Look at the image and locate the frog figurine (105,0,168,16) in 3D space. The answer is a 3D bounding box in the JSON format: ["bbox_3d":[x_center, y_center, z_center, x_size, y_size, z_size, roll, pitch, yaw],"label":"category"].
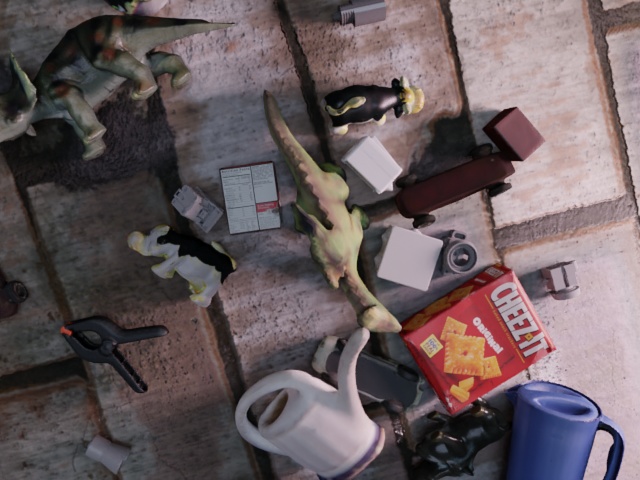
[{"bbox_3d":[-0.269,-0.425,0.781,0.137,0.120,0.163,22,59,3],"label":"frog figurine"}]

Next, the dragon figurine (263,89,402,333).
[{"bbox_3d":[0.002,-0.038,0.755,0.122,0.245,0.408,-30,99,6],"label":"dragon figurine"}]

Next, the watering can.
[{"bbox_3d":[0.013,0.273,0.809,0.223,0.106,0.342,41,124,-15],"label":"watering can"}]
